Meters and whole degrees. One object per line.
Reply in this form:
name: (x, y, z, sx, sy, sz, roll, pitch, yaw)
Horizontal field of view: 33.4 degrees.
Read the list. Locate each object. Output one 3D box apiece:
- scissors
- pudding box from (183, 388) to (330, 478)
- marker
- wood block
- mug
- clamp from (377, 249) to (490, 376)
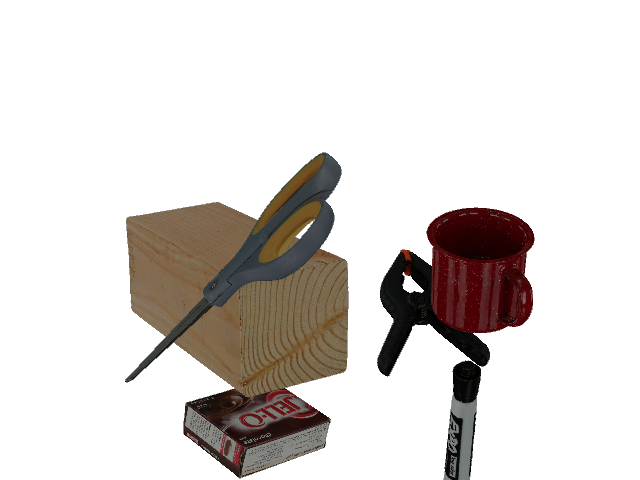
scissors: (-0.053, 0.031, 0.647, 0.016, 0.202, 0.096, 37, 8, -21)
pudding box: (-0.061, 0.177, 1.019, 0.113, 0.039, 0.090, -13, 29, -43)
marker: (0.097, 0.129, 0.734, 0.020, 0.121, 0.020, -1, 38, 0)
wood block: (-0.071, 0.039, 0.844, 0.090, 0.090, 0.206, -11, 19, -30)
mug: (0.147, 0.034, 0.942, 0.093, 0.081, 0.117, -19, 35, -26)
clamp: (0.120, 0.080, 1.175, 0.120, 0.171, 0.039, 5, -43, -5)
